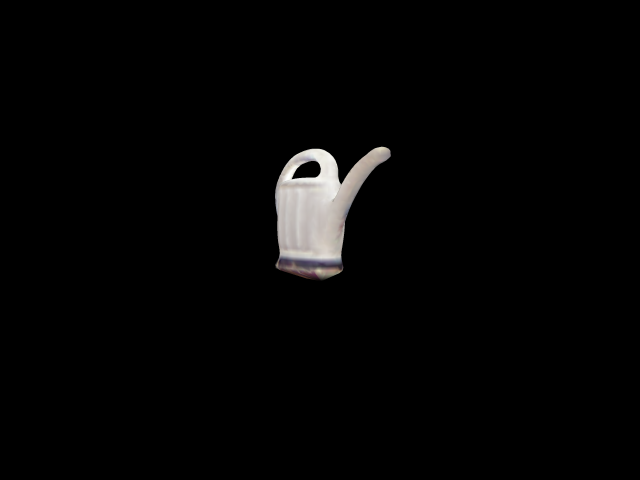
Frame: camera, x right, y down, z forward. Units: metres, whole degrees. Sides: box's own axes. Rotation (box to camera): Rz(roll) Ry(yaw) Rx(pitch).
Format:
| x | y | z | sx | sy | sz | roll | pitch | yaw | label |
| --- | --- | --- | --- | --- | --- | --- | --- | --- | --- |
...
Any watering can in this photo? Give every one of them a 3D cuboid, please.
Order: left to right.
| x | y | z | sx | sy | sz | roll | pitch | yaw | label |
| --- | --- | --- | --- | --- | --- | --- | --- | --- | --- |
| 0.003 | -0.043 | 0.850 | 0.104 | 0.224 | 0.347 | 0 | 2 | -28 | watering can |
